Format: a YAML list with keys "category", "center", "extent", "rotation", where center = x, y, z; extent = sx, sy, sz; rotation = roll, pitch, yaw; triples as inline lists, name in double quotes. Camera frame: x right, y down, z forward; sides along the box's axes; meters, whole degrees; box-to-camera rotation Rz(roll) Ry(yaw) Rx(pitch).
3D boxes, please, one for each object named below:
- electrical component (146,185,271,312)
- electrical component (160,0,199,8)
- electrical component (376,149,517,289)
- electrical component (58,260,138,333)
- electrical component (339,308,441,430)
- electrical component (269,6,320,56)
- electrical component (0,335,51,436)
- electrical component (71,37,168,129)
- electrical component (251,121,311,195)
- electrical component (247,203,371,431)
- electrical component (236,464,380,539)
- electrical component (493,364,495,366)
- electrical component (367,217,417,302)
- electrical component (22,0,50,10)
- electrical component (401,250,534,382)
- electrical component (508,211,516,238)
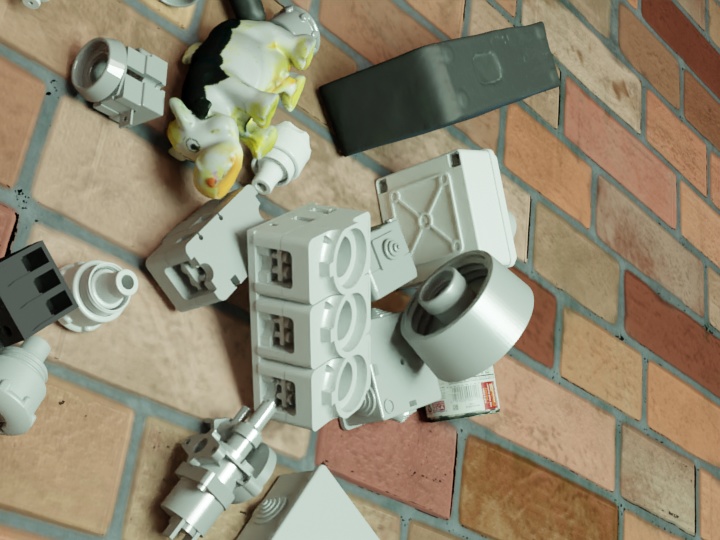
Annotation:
- category: "electrical component"
  center: [-0.110, -0.015, 0.800]
  extent: [0.050, 0.056, 0.089]
  rotation: [57, 43, -19]
- category: "electrical component"
  center: [-0.142, -0.238, 0.851]
  extent: [0.040, 0.040, 0.046]
  rotation: [34, 48, -37]
- category: "electrical component"
  center: [0.077, -0.045, 0.979]
  extent: [0.056, 0.109, 0.108]
  rotation: [-3, 80, -46]
- category: "electrical component"
  center: [-0.173, 0.014, 0.716]
  extent: [0.048, 0.062, 0.048]
  rotation: [18, 65, -44]
- category: "electrical component"
  center: [0.019, 0.082, 0.919]
  extent: [0.100, 0.048, 0.099]
  rotation: [-11, 86, -49]
- category: "electrical component"
  center: [-0.068, -0.193, 0.916]
  extent: [0.062, 0.048, 0.048]
  rotation: [-41, 109, -39]
- category: "electrical component"
  center: [-0.214, 0.068, 0.667]
  extent: [0.048, 0.048, 0.062]
  rotation: [50, 39, -25]
- category: "electrical component"
  center: [-0.174, -0.137, 0.778]
  extent: [0.055, 0.048, 0.066]
  rotation: [26, 59, -50]
- category: "electrical component"
  center: [-0.068, -0.088, 0.880]
  extent: [0.043, 0.043, 0.062]
  rotation: [48, 47, -26]
- category: "electrical component"
  center: [-0.033, 0.034, 0.816]
  extent: [0.089, 0.062, 0.150]
  rotation: [-30, 125, -56]
- category: "electrical component"
  center: [-0.041, 0.209, 0.809]
  extent: [0.099, 0.048, 0.099]
  rotation: [56, 43, -19]
- category: "electrical component"
  center: [0.113, 0.078, 1.030]
  extent: [0.048, 0.048, 0.062]
  rotation: [27, 66, -40]
- category: "electrical component"
  center: [0.000, 0.000, 0.887]
  extent: [0.062, 0.096, 0.061]
  rotation: [-28, 100, -49]
- category: "electrical component"
  center: [-0.218, -0.216, 0.757]
  extent: [0.040, 0.040, 0.078]
  rotation: [36, 53, -35]
- category: "electrical component"
  center: [0.082, 0.032, 0.887]
  extent: [0.060, 0.108, 0.108]
  rotation: [44, 48, -22]
- category: "electrical component"
  center: [0.115, -0.050, 1.072]
  extent: [0.081, 0.043, 0.043]
  rotation: [17, 66, -44]
